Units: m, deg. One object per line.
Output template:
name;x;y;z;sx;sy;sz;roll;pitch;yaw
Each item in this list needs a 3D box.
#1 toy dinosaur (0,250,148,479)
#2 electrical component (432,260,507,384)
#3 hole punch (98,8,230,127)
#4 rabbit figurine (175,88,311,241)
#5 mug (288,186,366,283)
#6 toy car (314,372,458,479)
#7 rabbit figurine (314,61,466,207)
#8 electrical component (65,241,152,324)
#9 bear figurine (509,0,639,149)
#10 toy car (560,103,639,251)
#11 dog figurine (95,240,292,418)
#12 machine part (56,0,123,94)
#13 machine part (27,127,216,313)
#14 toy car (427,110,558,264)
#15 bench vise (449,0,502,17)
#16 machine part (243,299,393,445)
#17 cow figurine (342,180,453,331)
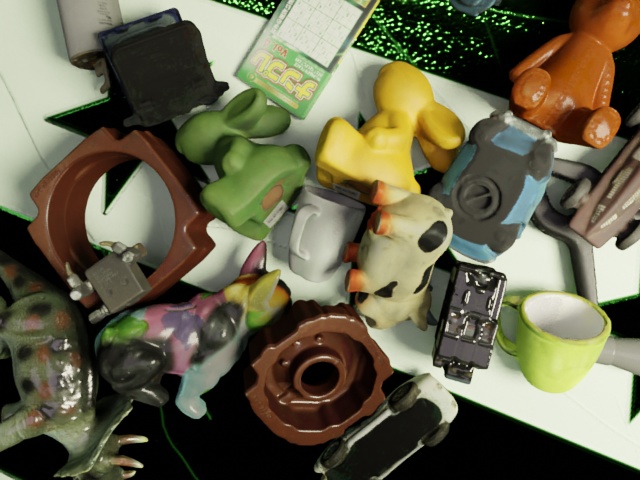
toy dinosaur;-0.355;0.152;0.708;0.192;0.131;0.404;-16;85;-3
electrical component;0.169;0.093;0.620;0.058;0.115;0.134;13;94;12
hole punch;-0.200;-0.215;0.667;0.142;0.115;0.092;-28;49;-17
rabbit figurine;-0.106;-0.109;0.657;0.170;0.121;0.159;41;97;20
mug;-0.001;-0.002;0.650;0.081;0.109;0.107;22;106;20
toy car;0.081;0.248;0.670;0.202;0.056;0.073;-42;92;9
rabbit figurine;0.087;-0.129;0.627;0.163;0.121;0.173;18;76;14
electrical component;-0.247;0.045;0.631;0.102;0.045;0.078;-28;86;9
bear figurine;0.297;-0.205;0.585;0.120;0.132;0.195;33;103;2
toy car;0.349;-0.076;0.590;0.089;0.053;0.202;43;75;8
dog figurine;-0.139;0.092;0.652;0.191;0.109;0.219;32;101;-31
machine part;-0.300;-0.313;0.693;0.079;0.079;0.243;-11;91;9
machine part;-0.250;-0.025;0.695;0.201;0.087;0.201;-40;86;10
toy car;0.195;-0.063;0.604;0.109;0.103;0.161;31;117;19
bench vise;0.204;-0.340;0.533;0.129;0.240;0.224;37;55;12
machine part;-0.004;0.158;0.646;0.179;0.056;0.179;-5;110;-13
cow figurine;0.092;0.031;0.613;0.127;0.085;0.194;11;133;-8
